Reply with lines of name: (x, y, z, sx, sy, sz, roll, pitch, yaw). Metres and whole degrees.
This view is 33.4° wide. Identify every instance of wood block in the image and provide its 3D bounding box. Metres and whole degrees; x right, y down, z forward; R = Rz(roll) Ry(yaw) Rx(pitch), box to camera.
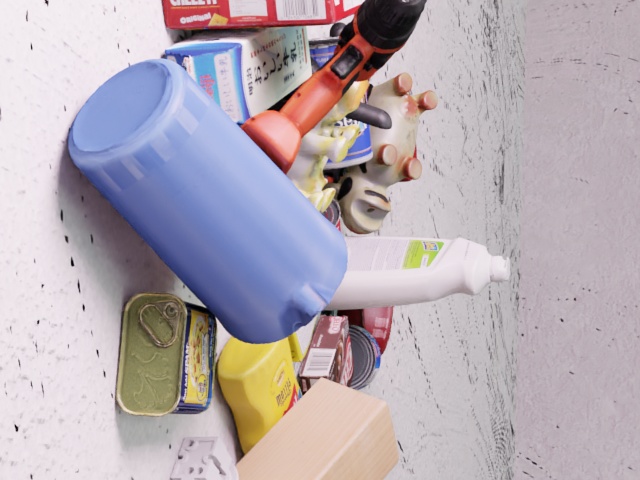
wood block: (-0.019, 0.245, 1.066, 0.205, 0.091, 0.090, -42, 134, -36)

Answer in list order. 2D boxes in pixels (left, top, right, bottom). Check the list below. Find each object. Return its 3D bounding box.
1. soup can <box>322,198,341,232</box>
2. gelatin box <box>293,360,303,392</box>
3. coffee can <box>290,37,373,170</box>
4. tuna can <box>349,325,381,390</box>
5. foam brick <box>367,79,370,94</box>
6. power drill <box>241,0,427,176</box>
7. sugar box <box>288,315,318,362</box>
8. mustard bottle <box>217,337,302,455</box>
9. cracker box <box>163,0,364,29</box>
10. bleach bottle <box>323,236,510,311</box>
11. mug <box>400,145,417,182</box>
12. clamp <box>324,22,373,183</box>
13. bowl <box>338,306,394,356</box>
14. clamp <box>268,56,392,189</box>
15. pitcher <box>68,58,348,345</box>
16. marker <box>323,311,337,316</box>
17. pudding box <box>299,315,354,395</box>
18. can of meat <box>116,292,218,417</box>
soup can: (-0.008, 0.002, 1.225, 0.102, 0.068, 0.068, 84, 16, -52)
gelatin box: (-0.034, 0.147, 1.227, 0.089, 0.030, 0.073, 73, 25, -46)
coffee can: (0.005, -0.160, 1.236, 0.102, 0.103, 0.140, -41, 128, -66)
tuna can: (0.033, 0.149, 1.340, 0.033, 0.086, 0.086, 15, 76, -72)
foam brick: (0.019, -0.204, 1.319, 0.053, 0.078, 0.051, 65, 29, -51)
power drill: (0.010, -0.139, 0.931, 0.187, 0.057, 0.185, -46, -179, -16)
sugar box: (-0.042, 0.042, 1.138, 0.176, 0.048, 0.093, 73, 25, -45)
mustard bottle: (-0.053, 0.182, 1.127, 0.096, 0.058, 0.191, -58, 144, -47)
cracker box: (-0.035, -0.252, 1.026, 0.213, 0.164, 0.072, -47, 135, -63)
bleach bottle: (0.099, 0.041, 1.279, 0.102, 0.251, 0.068, -71, 153, -44)
mug: (0.087, -0.126, 1.514, 0.117, 0.082, 0.093, 44, 48, -65)
clamp: (0.027, -0.168, 1.404, 0.164, 0.036, 0.210, 62, 36, -56)
bowl: (0.056, 0.079, 1.456, 0.162, 0.055, 0.162, 0, 90, -71)
clamp: (-0.005, -0.152, 1.163, 0.171, 0.120, 0.039, 55, 18, -10)
pitcher: (-0.095, -0.034, 0.874, 0.242, 0.149, 0.145, 50, 39, -41)
marker: (0.012, 0.114, 1.384, 0.020, 0.020, 0.121, 26, 65, -69)
pudding box: (0.010, 0.156, 1.248, 0.113, 0.039, 0.090, -66, 153, -53)
can of meat: (-0.127, 0.100, 0.913, 0.084, 0.057, 0.102, 31, 61, -71)
